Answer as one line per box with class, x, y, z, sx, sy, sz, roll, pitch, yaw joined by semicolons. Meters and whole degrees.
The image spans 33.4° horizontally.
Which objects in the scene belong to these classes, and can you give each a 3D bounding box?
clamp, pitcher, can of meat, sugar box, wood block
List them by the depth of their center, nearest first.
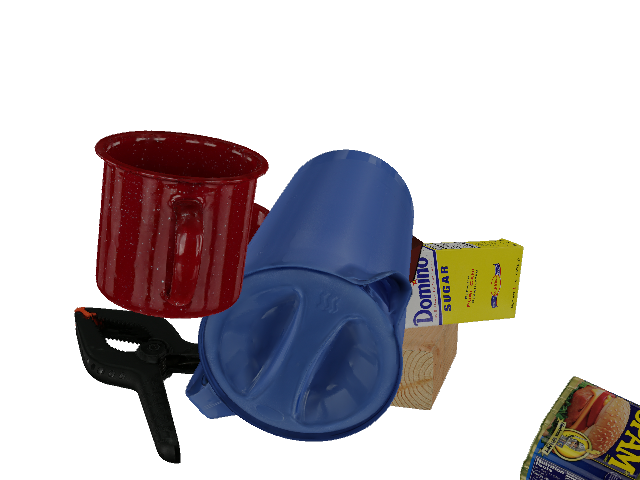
pitcher;-0.004;0.030;0.783;0.149;0.145;0.242;8;27;6
can of meat;0.207;0.156;0.792;0.084;0.057;0.101;24;41;24
clamp;-0.142;0.110;0.983;0.210;0.036;0.164;29;40;34
sugar box;0.154;0.050;1.249;0.175;0.093;0.048;-4;14;-33
wood block;0.142;0.165;1.583;0.091;0.090;0.205;5;18;16

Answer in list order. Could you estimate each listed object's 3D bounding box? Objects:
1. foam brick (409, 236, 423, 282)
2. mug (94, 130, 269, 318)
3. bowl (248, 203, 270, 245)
foam brick;0.054;0.011;1.060;0.052;0.051;0.078;-27;50;-37
mug;-0.076;-0.005;0.573;0.093;0.081;0.117;3;20;-16
bowl;-0.134;0.003;1.328;0.162;0.055;0.162;1;27;-1
